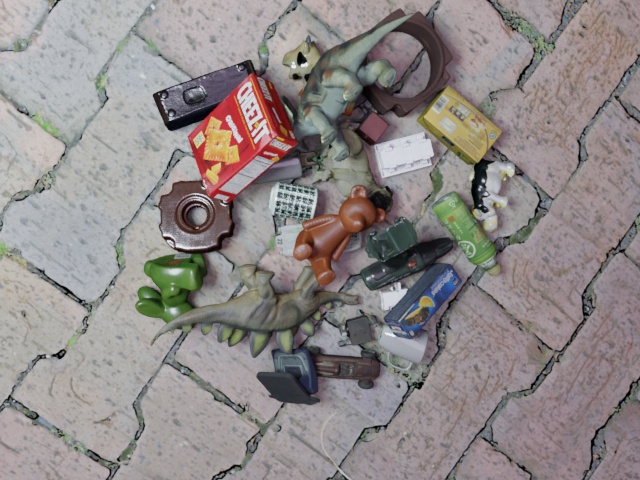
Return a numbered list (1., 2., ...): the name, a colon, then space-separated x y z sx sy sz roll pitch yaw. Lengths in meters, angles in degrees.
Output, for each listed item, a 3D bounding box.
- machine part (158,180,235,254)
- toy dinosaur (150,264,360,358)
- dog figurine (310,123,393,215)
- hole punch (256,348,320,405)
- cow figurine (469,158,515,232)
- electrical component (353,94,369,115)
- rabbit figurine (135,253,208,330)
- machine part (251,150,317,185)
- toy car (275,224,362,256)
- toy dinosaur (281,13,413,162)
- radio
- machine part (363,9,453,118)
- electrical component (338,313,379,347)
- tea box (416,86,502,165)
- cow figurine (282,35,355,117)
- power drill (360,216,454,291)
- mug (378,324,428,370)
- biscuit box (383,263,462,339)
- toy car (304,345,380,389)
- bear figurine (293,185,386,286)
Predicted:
1. machine part: -0.276 -0.053 1.200 0.179 0.056 0.179 1 82 -4
2. toy dinosaur: -0.130 0.157 1.196 0.471 0.105 0.198 1 97 -19
3. dog figurine: 0.098 -0.157 1.234 0.190 0.121 0.172 23 95 -21
4. hole punch: -0.066 0.312 1.232 0.142 0.092 0.115 -8 126 31
5. cow figurine: 0.392 -0.106 1.270 0.098 0.068 0.167 13 89 0
6. electrical component: 0.071 -0.322 1.247 0.063 0.021 0.094 -37 94 -1
7. rabbit figurine: -0.327 0.127 1.194 0.159 0.121 0.170 -5 108 -12
8. machine part: -0.128 -0.165 1.212 0.243 0.079 0.079 -9 95 -5
9. toy car: -0.003 -0.004 1.244 0.202 0.056 0.073 -4 94 -6
10. toy dinosaur: 0.022 -0.304 1.084 0.192 0.131 0.404 50 116 28
11. radio: -0.240 -0.311 1.164 0.230 0.131 0.073 -22 97 -3
12. machine part: 0.182 -0.399 1.222 0.201 0.087 0.201 -38 97 -1
13. electrical component: 0.089 0.210 1.272 0.102 0.045 0.078 -9 93 -5
14. tea box: 0.324 -0.265 1.252 0.169 0.068 0.098 40 90 -8
15. cow figurine: 0.004 -0.368 1.198 0.195 0.085 0.127 27 100 10
16. power drill: 0.189 0.023 1.203 0.232 0.207 0.086 -28 69 5
17. mug: 0.190 0.248 1.274 0.107 0.081 0.109 19 104 4
18. biscuit box: 0.239 0.137 1.239 0.203 0.063 0.059 -43 107 -23
19. toy car: 0.045 0.301 1.272 0.202 0.053 0.089 6 96 -7
20. bear figurine: 0.046 -0.015 1.148 0.196 0.132 0.120 -32 116 13
